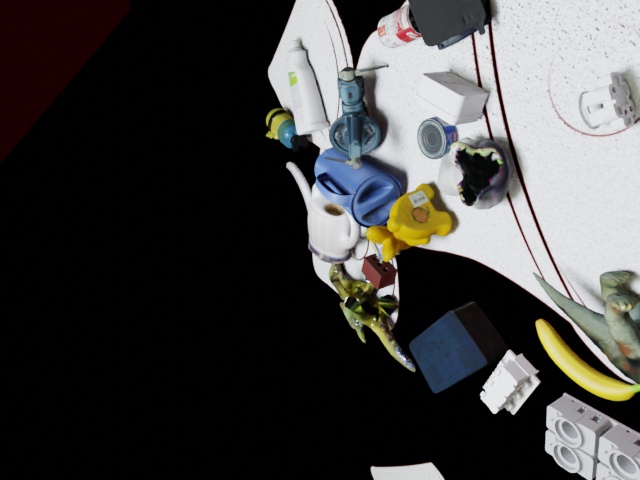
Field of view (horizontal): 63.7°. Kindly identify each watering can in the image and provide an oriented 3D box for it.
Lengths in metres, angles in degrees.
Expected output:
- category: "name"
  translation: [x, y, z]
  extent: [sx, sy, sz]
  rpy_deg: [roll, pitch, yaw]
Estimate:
- category: "watering can"
  translation: [0.004, -0.073, 1.450]
  extent: [0.353, 0.105, 0.219]
  rpy_deg: [42, 140, 43]

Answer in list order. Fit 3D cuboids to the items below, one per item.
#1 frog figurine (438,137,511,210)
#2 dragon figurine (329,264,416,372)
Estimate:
- category: "frog figurine"
  translation: [0.284, -0.120, 0.959]
  extent: [0.138, 0.122, 0.159]
  rpy_deg: [60, -173, 6]
- category: "dragon figurine"
  translation: [0.126, 0.209, 1.423]
  extent: [0.417, 0.123, 0.237]
  rpy_deg: [61, 167, 26]
